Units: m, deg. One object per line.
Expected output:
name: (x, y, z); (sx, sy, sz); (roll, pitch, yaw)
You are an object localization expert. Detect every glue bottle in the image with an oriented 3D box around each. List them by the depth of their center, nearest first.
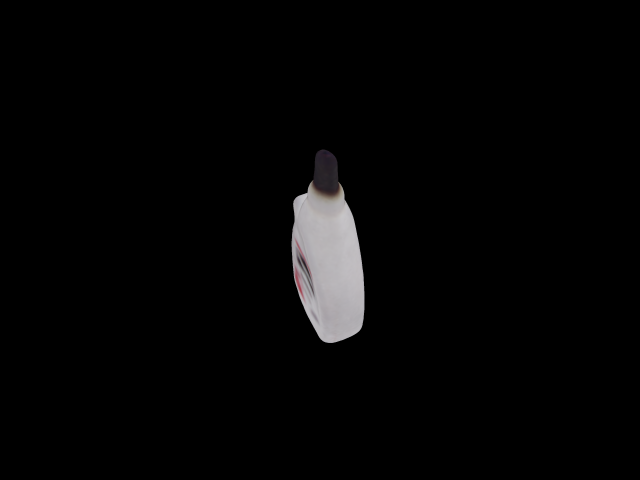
glue bottle: (0.004, 0.001, 0.400); (0.037, 0.173, 0.078); (-21, 55, -15)
